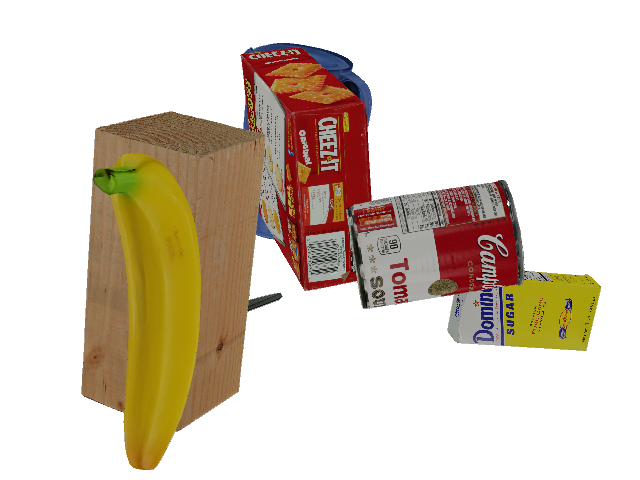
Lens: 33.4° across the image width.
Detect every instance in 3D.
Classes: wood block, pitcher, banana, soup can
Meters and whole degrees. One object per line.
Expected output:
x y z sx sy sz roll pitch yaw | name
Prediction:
-0.108 0.020 0.780 0.090 0.206 0.090 16 21 25 | wood block
-0.033 -0.125 1.379 0.144 0.243 0.149 2 23 -18 | pitcher
-0.087 0.029 0.539 0.037 0.198 0.069 18 41 23 | banana
0.071 0.003 0.677 0.102 0.068 0.068 -9 0 1 | soup can

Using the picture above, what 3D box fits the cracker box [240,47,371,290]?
-0.014 -0.074 0.983 0.072 0.164 0.214 -9 24 -12 | cracker box

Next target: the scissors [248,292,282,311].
-0.116 0.095 1.150 0.201 0.016 0.096 -7 31 -24 | scissors

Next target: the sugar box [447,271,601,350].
0.255 0.086 1.339 0.176 0.093 0.048 3 19 -13 | sugar box
